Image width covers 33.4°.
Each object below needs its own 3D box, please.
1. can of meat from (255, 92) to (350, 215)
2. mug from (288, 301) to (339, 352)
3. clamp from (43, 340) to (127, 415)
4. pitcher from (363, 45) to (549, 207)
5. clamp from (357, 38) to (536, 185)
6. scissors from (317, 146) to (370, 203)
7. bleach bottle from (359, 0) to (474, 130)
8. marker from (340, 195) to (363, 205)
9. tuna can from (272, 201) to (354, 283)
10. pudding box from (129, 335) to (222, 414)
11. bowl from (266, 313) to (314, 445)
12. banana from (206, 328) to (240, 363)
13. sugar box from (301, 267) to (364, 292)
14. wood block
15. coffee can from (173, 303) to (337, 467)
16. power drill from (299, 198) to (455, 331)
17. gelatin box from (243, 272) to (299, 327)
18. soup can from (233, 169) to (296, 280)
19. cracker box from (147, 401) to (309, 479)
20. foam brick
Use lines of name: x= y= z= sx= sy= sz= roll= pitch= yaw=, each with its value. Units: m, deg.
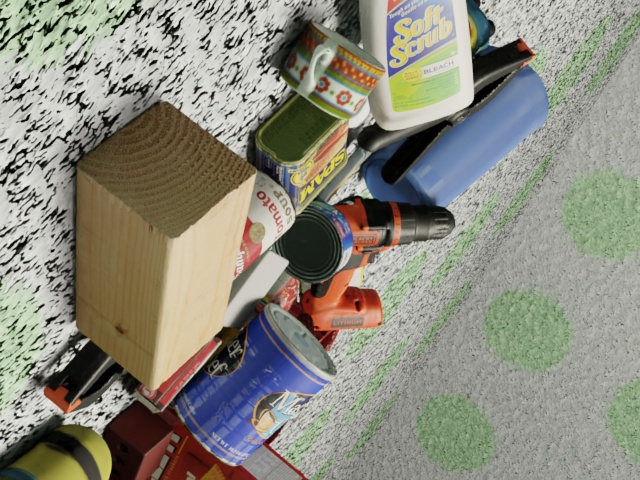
can of meat: x=-0.017 y=-0.085 z=0.979 sx=0.102 sy=0.057 sz=0.084 roll=-47 pitch=162 yaw=-26
mug: x=-0.043 y=0.134 z=1.365 sx=0.117 sy=0.081 sz=0.093 roll=-51 pitch=166 yaw=-10
clamp: x=-0.178 y=0.101 z=0.941 sx=0.171 sy=0.039 sz=0.120 roll=-42 pitch=159 yaw=-41
pitcher: x=0.167 y=-0.122 z=1.344 sx=0.242 sy=0.149 sz=0.145 roll=-42 pitch=-157 yaw=-27
clamp: x=0.129 y=-0.138 z=1.105 sx=0.210 sy=0.036 sz=0.164 roll=-39 pitch=165 yaw=11
scissors: x=0.062 y=-0.113 z=1.167 sx=0.202 sy=0.016 sz=0.096 roll=-48 pitch=180 yaw=37
bleach bottle: x=0.071 y=-0.201 z=0.905 sx=0.102 sy=0.068 sz=0.251 roll=-16 pitch=145 yaw=4
marker: x=0.023 y=-0.033 z=1.310 sx=0.120 sy=0.020 sz=0.020 roll=-32 pitch=154 yaw=-57
tuna can: x=-0.008 y=0.001 z=1.153 sx=0.033 sy=0.086 sz=0.086 roll=-32 pitch=154 yaw=-59
pudding box: x=-0.144 y=0.126 z=1.051 sx=0.090 sy=0.039 sz=0.114 roll=-49 pitch=-179 yaw=-16
bowl: x=-0.064 y=0.151 z=1.216 sx=0.162 sy=0.055 sz=0.162 roll=-58 pitch=-162 yaw=31
banana: x=-0.142 y=0.183 z=1.266 sx=0.069 sy=0.037 sz=0.198 roll=-69 pitch=-175 yaw=-50
sugar box: x=0.017 y=0.044 z=1.423 sx=0.093 sy=0.048 sz=0.176 roll=-48 pitch=162 yaw=-20
wood block: x=-0.121 y=0.010 z=0.795 sx=0.090 sy=0.091 sz=0.206 roll=-43 pitch=163 yaw=-34
coffee can: x=-0.067 y=0.149 z=1.102 sx=0.140 sy=0.103 sz=0.102 roll=-43 pitch=167 yaw=8
power drill: x=0.056 y=0.028 z=1.274 sx=0.184 sy=0.057 sz=0.188 roll=0 pitch=135 yaw=-13
gelatin box: x=-0.058 y=0.074 z=1.278 sx=0.073 sy=0.030 sz=0.089 roll=-47 pitch=164 yaw=-23
soup can: x=-0.077 y=-0.009 z=0.937 sx=0.102 sy=0.068 sz=0.069 roll=-44 pitch=163 yaw=-34
cracker box: x=-0.123 y=0.283 z=1.189 sx=0.072 sy=0.214 sz=0.164 roll=-27 pitch=150 yaw=-58
foam brick: x=-0.197 y=0.220 z=1.130 sx=0.051 sy=0.053 sz=0.078 roll=-38 pitch=159 yaw=-47
